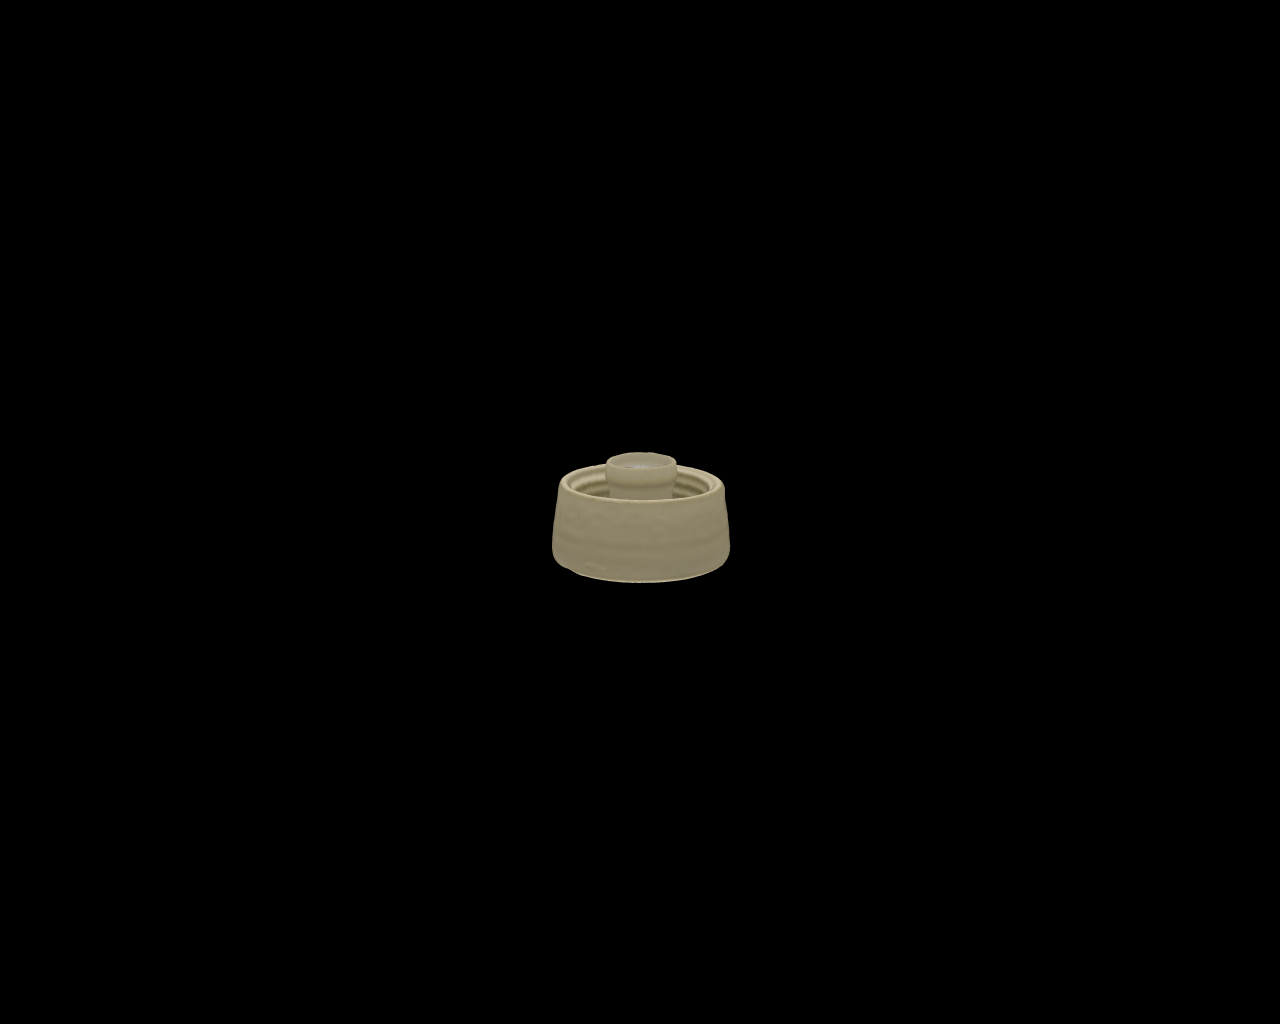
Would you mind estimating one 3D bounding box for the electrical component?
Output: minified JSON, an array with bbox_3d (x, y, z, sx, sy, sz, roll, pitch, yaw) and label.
[{"bbox_3d":[0.001,-0.003,0.650,0.108,0.060,0.108,0,16,0],"label":"electrical component"}]
